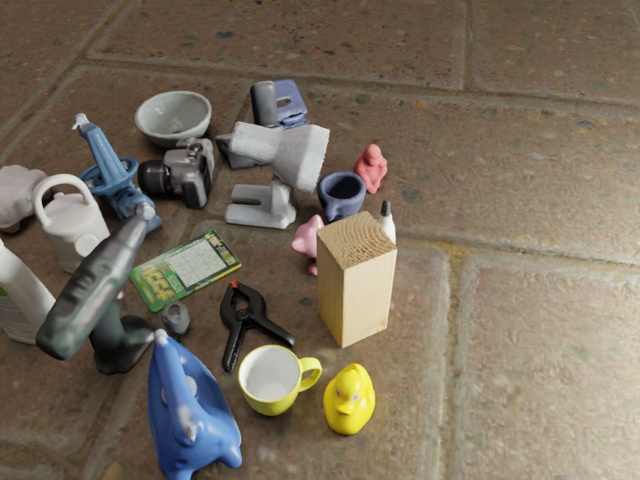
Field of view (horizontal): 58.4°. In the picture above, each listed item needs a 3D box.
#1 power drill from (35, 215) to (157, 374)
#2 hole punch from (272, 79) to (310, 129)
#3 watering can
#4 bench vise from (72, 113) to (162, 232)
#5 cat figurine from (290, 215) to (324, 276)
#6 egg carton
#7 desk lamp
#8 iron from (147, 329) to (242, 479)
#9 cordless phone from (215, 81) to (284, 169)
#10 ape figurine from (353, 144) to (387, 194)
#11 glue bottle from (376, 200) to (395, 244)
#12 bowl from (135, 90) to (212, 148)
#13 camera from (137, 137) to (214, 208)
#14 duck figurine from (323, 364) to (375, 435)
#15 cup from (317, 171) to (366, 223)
[{"bbox_3d":[-0.319,0.101,0.873,0.075,0.208,0.230,18,52,16],"label":"power drill"},{"bbox_3d":[-0.087,-0.302,1.300,0.109,0.091,0.101,-21,52,-17],"label":"hole punch"},{"bbox_3d":[-0.428,-0.031,1.000,0.172,0.194,0.101,26,54,22],"label":"watering can"},{"bbox_3d":[-0.372,-0.123,1.063,0.207,0.220,0.122,21,53,18],"label":"bench vise"},{"bbox_3d":[0.009,0.004,1.015,0.128,0.118,0.067,-8,49,-6],"label":"cat figurine"},{"bbox_3d":[-0.606,-0.083,1.130,0.107,0.069,0.150,13,50,12],"label":"egg carton"},{"bbox_3d":[-0.083,-0.124,1.063,0.203,0.214,0.118,4,49,5],"label":"desk lamp"},{"bbox_3d":[-0.204,0.212,0.819,0.119,0.141,0.257,-21,52,-16],"label":"iron"},{"bbox_3d":[-0.150,-0.249,1.192,0.148,0.185,0.094,-14,50,-11],"label":"cordless phone"},{"bbox_3d":[0.103,-0.154,1.168,0.078,0.092,0.076,-23,52,-18],"label":"ape figurine"},{"bbox_3d":[0.108,-0.004,0.983,0.037,0.173,0.078,-9,49,-7],"label":"glue bottle"},{"bbox_3d":[-0.319,-0.256,1.274,0.167,0.075,0.167,0,49,1],"label":"bowl"},{"bbox_3d":[-0.292,-0.147,1.161,0.136,0.101,0.143,1,49,1],"label":"camera"},{"bbox_3d":[0.044,0.223,0.844,0.077,0.086,0.104,11,50,11],"label":"duck figurine"},{"bbox_3d":[0.036,-0.061,1.085,0.091,0.095,0.118,15,51,14],"label":"cup"}]
